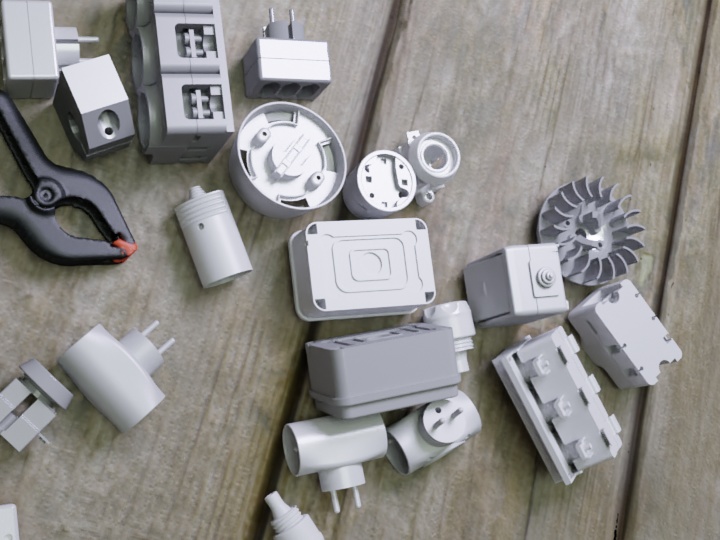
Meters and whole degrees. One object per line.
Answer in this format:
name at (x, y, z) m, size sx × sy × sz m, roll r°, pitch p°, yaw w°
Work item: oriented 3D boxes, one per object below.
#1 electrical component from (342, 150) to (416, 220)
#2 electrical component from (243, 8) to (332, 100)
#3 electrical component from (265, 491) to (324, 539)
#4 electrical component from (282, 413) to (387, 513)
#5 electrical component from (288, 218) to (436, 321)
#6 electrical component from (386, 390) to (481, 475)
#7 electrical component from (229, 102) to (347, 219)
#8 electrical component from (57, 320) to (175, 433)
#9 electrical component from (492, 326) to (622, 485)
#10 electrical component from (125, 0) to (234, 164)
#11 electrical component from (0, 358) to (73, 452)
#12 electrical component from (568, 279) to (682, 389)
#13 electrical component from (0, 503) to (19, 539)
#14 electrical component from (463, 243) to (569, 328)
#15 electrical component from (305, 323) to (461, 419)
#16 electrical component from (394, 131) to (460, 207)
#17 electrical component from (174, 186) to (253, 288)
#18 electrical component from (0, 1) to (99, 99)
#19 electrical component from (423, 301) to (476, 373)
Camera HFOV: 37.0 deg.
electrical component at (0.015, -0.072, 0.946) m, size 0.055 × 0.047 × 0.055 m, roll 4°, pitch 77°, yaw -20°
electrical component at (-0.066, -0.193, 0.941) m, size 0.066 × 0.047 × 0.076 m, roll -2°, pitch 79°, yaw -21°
electrical component at (-0.056, 0.207, 0.867) m, size 0.035 × 0.035 × 0.061 m, roll -33°, pitch 89°, yaw -23°
electrical component at (-0.017, 0.159, 0.887) m, size 0.077 × 0.043 × 0.079 m, roll -8°, pitch 82°, yaw -22°
electrical component at (0.000, 0.000, 0.919) m, size 0.113 × 0.057 × 0.078 m, roll -3°, pitch 80°, yaw -21°
electrical component at (0.065, 0.132, 0.904) m, size 0.077 × 0.079 × 0.044 m, roll -26°, pitch 77°, yaw -23°
electrical component at (-0.062, -0.092, 0.911) m, size 0.099 × 0.064 × 0.099 m, roll 4°, pitch 77°, yaw -20°
electrical component at (-0.181, 0.073, 0.842) m, size 0.079 × 0.044 × 0.077 m, roll -43°, pitch 95°, yaw -23°
electrical component at (0.177, 0.117, 0.951) m, size 0.121 × 0.063 × 0.079 m, roll 63°, pitch 26°, yaw 1°
electrical component at (-0.152, -0.170, 0.880) m, size 0.062 × 0.089 × 0.150 m, roll -4°, pitch 80°, yaw -21°
electrical component at (-0.251, 0.101, 0.811) m, size 0.066 × 0.048 × 0.055 m, roll 45°, pitch 75°, yaw -7°
electrical component at (0.243, 0.061, 0.999) m, size 0.050 × 0.056 × 0.089 m, roll -38°, pitch 94°, yaw -23°
electrical component at (-0.285, 0.195, 0.761) m, size 0.083 × 0.076 × 0.047 m, roll -5°, pitch 81°, yaw -22°
electrical component at (0.137, 0.014, 0.946) m, size 0.061 × 0.096 × 0.061 m, roll -4°, pitch 81°, yaw -21°
electrical component at (0.019, 0.082, 0.895) m, size 0.113 × 0.078 × 0.057 m, roll -9°, pitch 94°, yaw -22°
electrical component at (0.059, -0.095, 0.962) m, size 0.048 × 0.055 × 0.066 m, roll -13°, pitch 84°, yaw -23°
electrical component at (-0.123, -0.030, 0.887) m, size 0.043 × 0.043 × 0.081 m, roll -19°, pitch 86°, yaw -23°
electrical component at (-0.249, -0.177, 0.868) m, size 0.077 × 0.047 × 0.065 m, roll -4°, pitch 80°, yaw -22°
electrical component at (0.081, 0.060, 0.945) m, size 0.043 × 0.043 × 0.062 m, roll -10°, pitch 84°, yaw -22°
